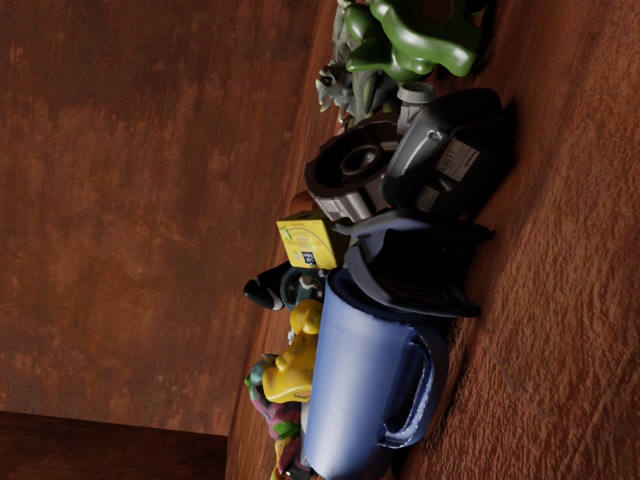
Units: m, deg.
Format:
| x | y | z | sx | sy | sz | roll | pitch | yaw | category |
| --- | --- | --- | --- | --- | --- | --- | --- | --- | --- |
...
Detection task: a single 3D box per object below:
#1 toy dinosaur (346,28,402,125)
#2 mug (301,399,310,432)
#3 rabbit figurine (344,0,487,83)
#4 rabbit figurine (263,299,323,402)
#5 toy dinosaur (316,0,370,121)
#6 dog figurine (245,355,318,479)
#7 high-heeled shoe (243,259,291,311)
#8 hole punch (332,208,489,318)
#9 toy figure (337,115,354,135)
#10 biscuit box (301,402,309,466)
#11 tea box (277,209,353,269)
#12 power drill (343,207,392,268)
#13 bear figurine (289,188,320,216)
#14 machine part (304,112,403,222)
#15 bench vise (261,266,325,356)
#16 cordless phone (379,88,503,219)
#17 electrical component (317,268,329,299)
| x | y | z | sx | sy | sz | roll | pitch | yaw | category |
| --- | --- | --- | --- | --- | --- | --- | --- | --- | --- |
| 0.099 | -0.280 | 0.857 | 0.470 | 0.105 | 0.199 | 100 | 170 | -53 | toy dinosaur |
| 0.029 | 0.251 | 0.762 | 0.107 | 0.081 | 0.110 | -52 | 18 | 39 | mug |
| 0.110 | -0.238 | 0.660 | 0.170 | 0.159 | 0.121 | 103 | 165 | -82 | rabbit figurine |
| -0.019 | 0.168 | 0.878 | 0.162 | 0.122 | 0.173 | 119 | 158 | -48 | rabbit figurine |
| 0.072 | -0.381 | 1.093 | 0.405 | 0.131 | 0.192 | -83 | 9 | -54 | toy dinosaur |
| -0.069 | 0.337 | 0.983 | 0.219 | 0.192 | 0.108 | -67 | 2 | -55 | dog figurine |
| -0.060 | 0.071 | 1.153 | 0.145 | 0.086 | 0.248 | -47 | -15 | 15 | high-heeled shoe |
| 0.091 | 0.026 | 0.534 | 0.116 | 0.142 | 0.092 | 170 | 107 | -67 | hole punch |
| 0.064 | -0.196 | 1.077 | 0.058 | 0.064 | 0.154 | -17 | 51 | 38 | toy figure |
| 0.001 | 0.289 | 0.940 | 0.203 | 0.059 | 0.062 | -90 | 15 | -46 | biscuit box |
| -0.002 | -0.003 | 0.982 | 0.170 | 0.068 | 0.098 | -2 | 109 | 59 | tea box |
| 0.065 | -0.010 | 0.833 | 0.231 | 0.086 | 0.207 | 101 | 178 | -57 | power drill |
| 0.021 | -0.065 | 1.105 | 0.196 | 0.132 | 0.120 | -8 | 81 | 59 | bear figurine |
| 0.062 | -0.099 | 0.737 | 0.056 | 0.179 | 0.179 | 56 | -161 | -34 | machine part |
| -0.026 | 0.129 | 1.054 | 0.240 | 0.129 | 0.223 | 90 | -163 | -72 | bench vise |
| 0.140 | -0.121 | 0.574 | 0.146 | 0.089 | 0.184 | 112 | -177 | -52 | cordless phone |
| 0.030 | 0.079 | 0.891 | 0.021 | 0.094 | 0.063 | -9 | 71 | 41 | electrical component |
